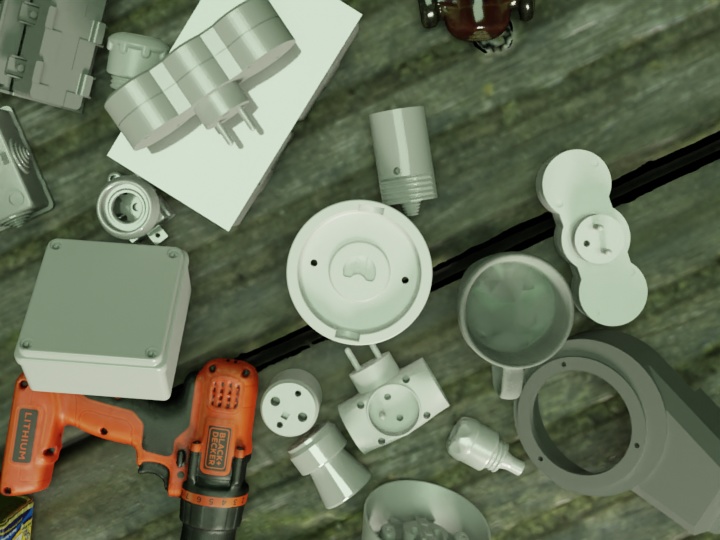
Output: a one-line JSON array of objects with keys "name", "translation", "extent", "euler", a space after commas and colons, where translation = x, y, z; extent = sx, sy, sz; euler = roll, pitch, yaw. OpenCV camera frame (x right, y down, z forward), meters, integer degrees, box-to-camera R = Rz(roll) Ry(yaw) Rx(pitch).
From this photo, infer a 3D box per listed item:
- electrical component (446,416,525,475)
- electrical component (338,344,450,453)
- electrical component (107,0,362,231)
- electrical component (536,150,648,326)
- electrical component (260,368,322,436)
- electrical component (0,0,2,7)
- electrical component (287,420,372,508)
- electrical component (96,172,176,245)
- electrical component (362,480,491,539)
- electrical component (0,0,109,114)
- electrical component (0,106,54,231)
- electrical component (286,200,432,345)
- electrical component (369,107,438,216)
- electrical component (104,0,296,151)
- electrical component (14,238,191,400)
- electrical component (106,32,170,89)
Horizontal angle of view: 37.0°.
[{"name": "electrical component", "translation": [0.100, 0.142, 0.845], "extent": [0.061, 0.035, 0.035], "euler": [28, 94, -3]}, {"name": "electrical component", "translation": [0.017, 0.090, 0.837], "extent": [0.077, 0.044, 0.079], "euler": [-30, 92, 3]}, {"name": "electrical component", "translation": [-0.092, -0.137, 0.816], "extent": [0.105, 0.060, 0.186], "euler": [32, 94, -1]}, {"name": "electrical component", "translation": [0.178, -0.024, 0.812], "extent": [0.052, 0.073, 0.138], "euler": [-19, 93, 2]}, {"name": "electrical component", "translation": [-0.053, 0.103, 0.834], "extent": [0.045, 0.055, 0.045], "euler": [0, 94, 1]}, {"name": "electrical component", "translation": [-0.290, -0.197, 0.824], "extent": [0.048, 0.048, 0.062], "euler": [-36, 99, 3]}, {"name": "electrical component", "translation": [-0.024, 0.151, 0.842], "extent": [0.045, 0.045, 0.055], "euler": [-36, 92, 3]}, {"name": "electrical component", "translation": [-0.174, -0.048, 0.825], "extent": [0.048, 0.055, 0.066], "euler": [-38, 92, 3]}, {"name": "electrical component", "translation": [0.048, 0.209, 0.821], "extent": [0.099, 0.099, 0.064], "euler": [10, 100, 0]}, {"name": "electrical component", "translation": [-0.226, -0.185, 0.807], "extent": [0.079, 0.063, 0.121], "euler": [11, 95, -40]}, {"name": "electrical component", "translation": [-0.299, -0.071, 0.830], "extent": [0.100, 0.048, 0.099], "euler": [-23, 93, 2]}, {"name": "electrical component", "translation": [0.000, 0.000, 0.823], "extent": [0.108, 0.060, 0.108], "euler": [0, 94, 1]}, {"name": "electrical component", "translation": [0.034, -0.082, 0.826], "extent": [0.043, 0.043, 0.081], "euler": [-9, 94, 2]}, {"name": "electrical component", "translation": [-0.103, -0.124, 0.759], "extent": [0.138, 0.052, 0.073], "euler": [-34, 93, 3]}, {"name": "electrical component", "translation": [-0.189, 0.036, 0.806], "extent": [0.109, 0.056, 0.108], "euler": [4, 53, 1]}, {"name": "electrical component", "translation": [-0.173, -0.149, 0.825], "extent": [0.048, 0.048, 0.062], "euler": [12, 101, 0]}]
